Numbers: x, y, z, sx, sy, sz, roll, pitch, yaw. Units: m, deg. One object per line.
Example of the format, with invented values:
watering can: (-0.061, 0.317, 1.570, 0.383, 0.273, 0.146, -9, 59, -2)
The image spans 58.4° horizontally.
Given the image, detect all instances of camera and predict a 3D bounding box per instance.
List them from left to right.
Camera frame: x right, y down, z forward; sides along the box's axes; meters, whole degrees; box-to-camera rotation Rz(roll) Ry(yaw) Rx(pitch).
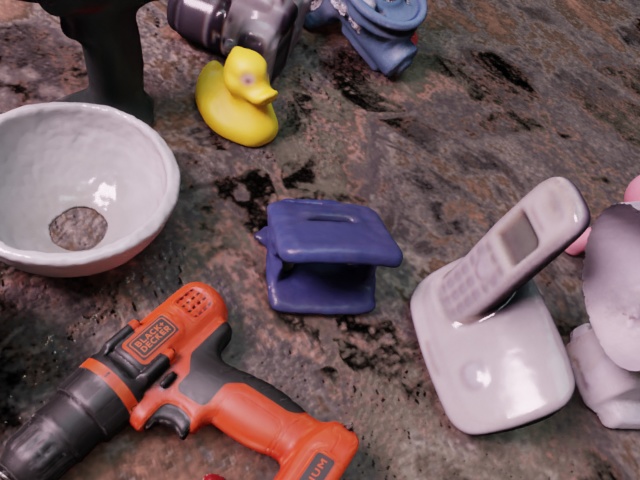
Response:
camera: (-0.092, -0.262, 0.654, 0.137, 0.101, 0.143, 23, 51, 1)

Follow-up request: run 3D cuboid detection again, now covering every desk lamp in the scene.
desk lamp: (0.287, 0.063, 0.453, 0.203, 0.213, 0.118, 6, 52, -13)

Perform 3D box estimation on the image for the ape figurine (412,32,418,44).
ape figurine: (0.117, -0.312, 0.763, 0.076, 0.092, 0.078, 37, 52, 12)

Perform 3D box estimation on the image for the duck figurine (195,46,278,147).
duck figurine: (-0.082, -0.158, 0.588, 0.078, 0.086, 0.104, -34, 69, -34)

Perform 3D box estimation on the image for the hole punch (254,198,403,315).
hole punch: (0.005, 0.002, 0.491, 0.109, 0.091, 0.101, 2, 53, -15)

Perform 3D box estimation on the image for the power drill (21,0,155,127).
power drill: (-0.200, -0.177, 0.486, 0.075, 0.208, 0.230, 42, 53, 16)

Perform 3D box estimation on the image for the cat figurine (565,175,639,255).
cat figurine: (0.333, -0.026, 0.597, 0.128, 0.117, 0.067, -25, 64, -31)

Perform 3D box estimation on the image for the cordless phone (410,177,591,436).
cordless phone: (0.150, 0.054, 0.436, 0.094, 0.185, 0.147, -4, 55, -20)

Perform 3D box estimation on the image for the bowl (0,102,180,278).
bowl: (-0.199, -0.030, 0.462, 0.167, 0.074, 0.167, 9, 52, -11)

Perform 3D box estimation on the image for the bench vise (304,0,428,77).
bench vise: (0.048, -0.326, 0.669, 0.207, 0.219, 0.122, 28, 51, 5)
